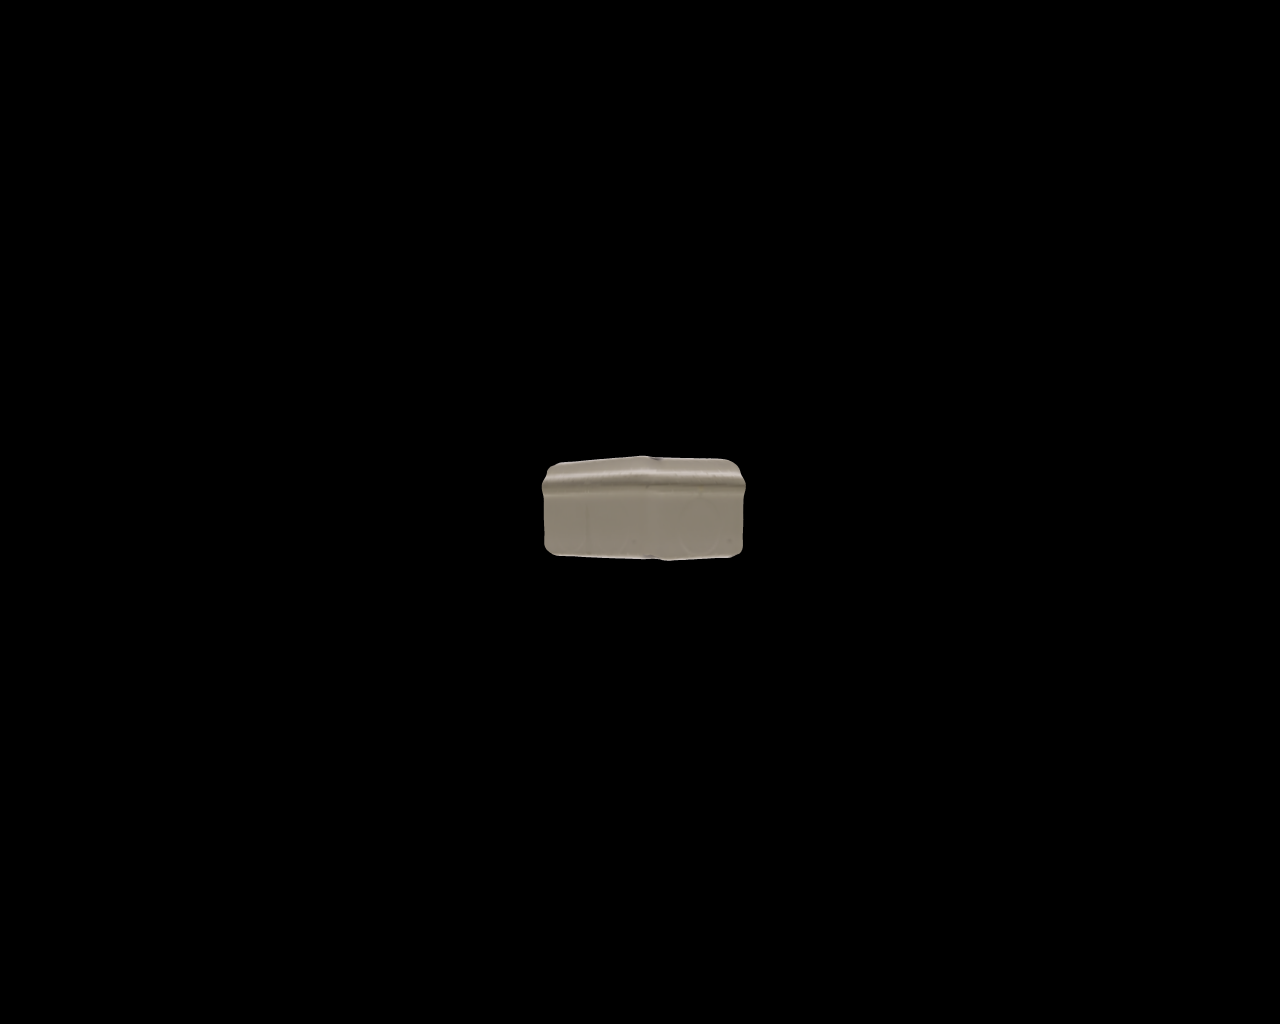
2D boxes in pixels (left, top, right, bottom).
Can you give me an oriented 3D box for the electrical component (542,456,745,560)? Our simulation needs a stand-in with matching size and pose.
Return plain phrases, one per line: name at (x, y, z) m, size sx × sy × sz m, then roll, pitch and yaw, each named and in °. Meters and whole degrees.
electrical component at (0.001, -0.003, 0.650) m, size 0.078 × 0.057 × 0.113 m, roll 0°, pitch 0°, yaw -39°
